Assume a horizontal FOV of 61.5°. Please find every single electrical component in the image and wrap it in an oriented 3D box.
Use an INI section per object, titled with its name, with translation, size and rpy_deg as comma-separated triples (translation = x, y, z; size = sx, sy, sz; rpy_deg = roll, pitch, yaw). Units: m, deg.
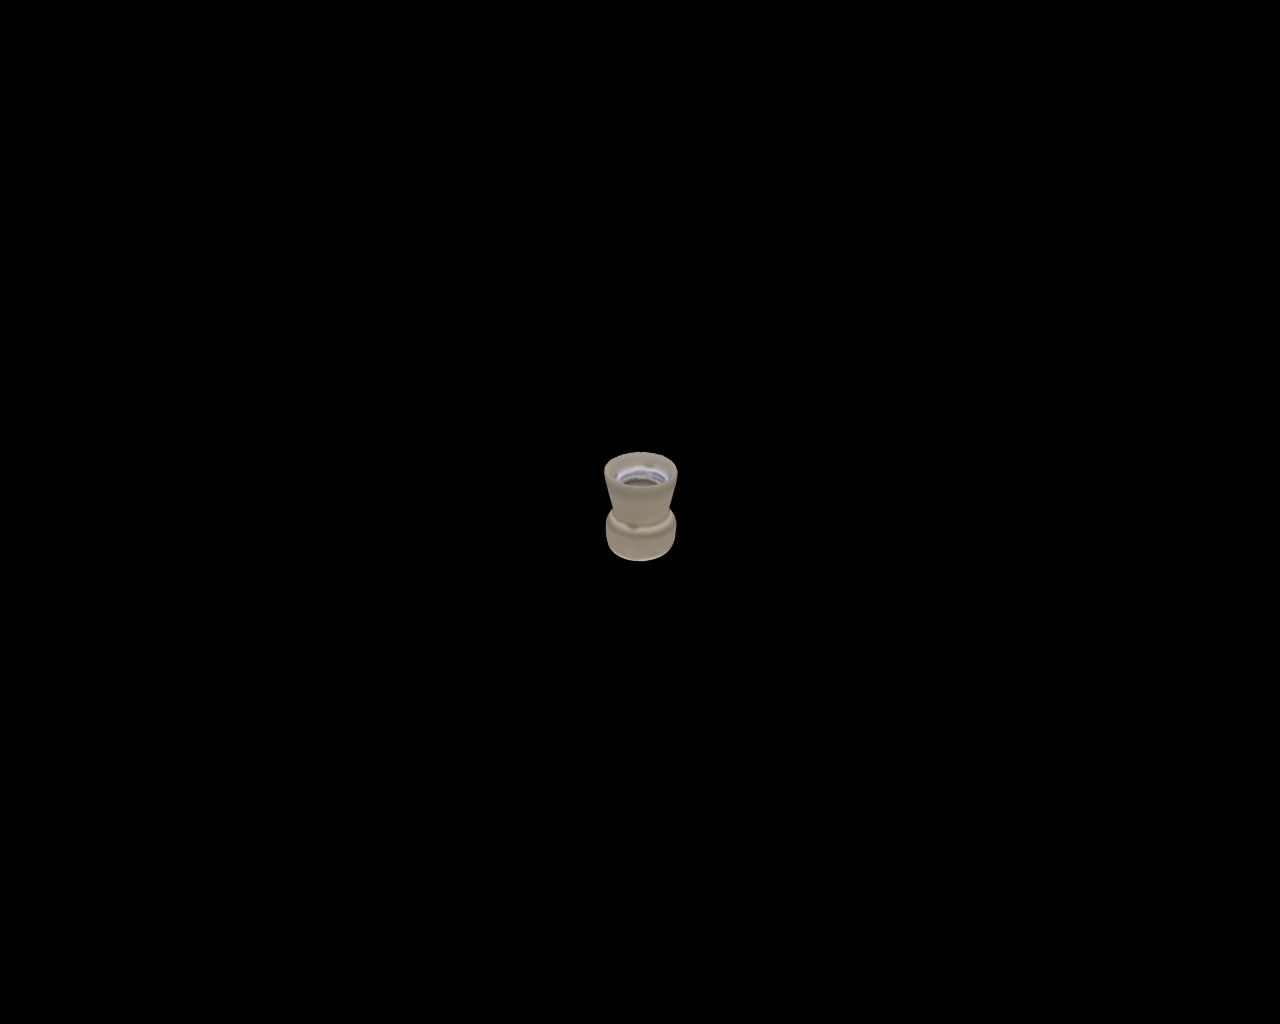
[electrical component]
translation = 0.001, -0.003, 0.650
size = 0.045, 0.055, 0.045
rpy_deg = 0, 31, 0
